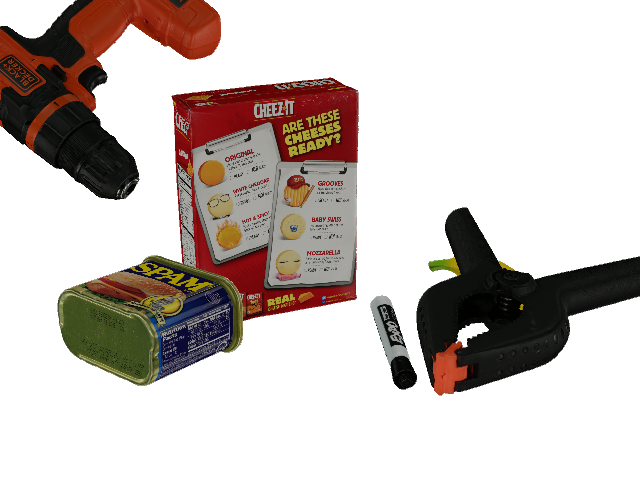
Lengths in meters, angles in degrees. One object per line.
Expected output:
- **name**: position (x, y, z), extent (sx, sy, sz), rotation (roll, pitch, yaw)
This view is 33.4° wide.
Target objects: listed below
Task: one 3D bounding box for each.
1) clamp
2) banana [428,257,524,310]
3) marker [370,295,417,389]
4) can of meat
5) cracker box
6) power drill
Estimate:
- **clamp**: position (0.115, 0.034, 0.693), extent (0.165, 0.036, 0.209), rotation (18, 32, 34)
- **banana**: position (0.190, 0.064, 1.110), extent (0.069, 0.037, 0.198), rotation (-33, 38, -6)
- **marker**: position (0.059, 0.083, 0.872), extent (0.020, 0.020, 0.121), rotation (0, 27, -7)
- **can of meat**: position (-0.119, 0.054, 0.741), extent (0.102, 0.057, 0.083), rotation (16, 24, 36)
- **cracker box**: position (-0.050, -0.037, 1.011), extent (0.164, 0.214, 0.072), rotation (-9, 23, -21)
- **power drill**: position (-0.165, -0.135, 0.830), extent (0.187, 0.184, 0.057), rotation (-43, -12, -32)
